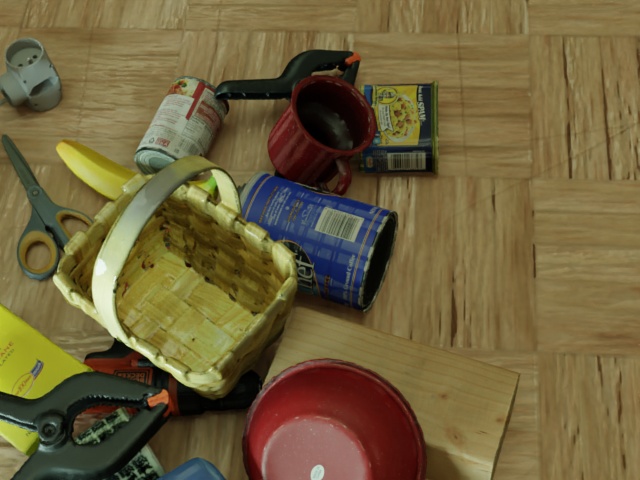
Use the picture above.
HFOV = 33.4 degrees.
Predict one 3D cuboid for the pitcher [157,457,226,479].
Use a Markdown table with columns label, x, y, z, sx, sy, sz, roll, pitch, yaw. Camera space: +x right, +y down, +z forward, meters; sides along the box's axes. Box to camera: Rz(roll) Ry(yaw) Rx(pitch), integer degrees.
| label | x | y | z | sx | sy | sz | roll | pitch | yaw |
| --- | --- | --- | --- | --- | --- | --- | --- | --- | --- |
| pitcher | -0.173 | 0.274 | 0.857 | 0.242 | 0.149 | 0.145 | -31 | 61 | -18 |

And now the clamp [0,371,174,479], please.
| label | x | y | z | sx | sy | sz | roll | pitch | yaw |
| --- | --- | --- | --- | --- | --- | --- | --- | --- | --- |
| clamp | -0.230 | 0.157 | 0.896 | 0.210 | 0.036 | 0.165 | -23 | 65 | -7 |

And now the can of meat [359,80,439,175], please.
| label | x | y | z | sx | sy | sz | roll | pitch | yaw |
| --- | --- | --- | --- | --- | --- | --- | --- | --- | --- |
| can of meat | 0.083 | -0.118 | 1.126 | 0.084 | 0.057 | 0.102 | 0 | 59 | 6 |

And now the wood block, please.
| label | x | y | z | sx | sy | sz | roll | pitch | yaw |
| --- | --- | --- | --- | --- | --- | --- | --- | --- | --- |
| wood block | 0.063 | 0.142 | 0.946 | 0.206 | 0.091 | 0.090 | 16 | 61 | 14 |

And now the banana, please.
| label | x | y | z | sx | sy | sz | roll | pitch | yaw |
| --- | --- | --- | --- | --- | --- | --- | --- | --- | --- |
| banana | -0.182 | -0.061 | 1.107 | 0.198 | 0.070 | 0.037 | 11 | 29 | 19 |

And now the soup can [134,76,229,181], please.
| label | x | y | z | sx | sy | sz | roll | pitch | yaw |
| --- | --- | --- | --- | --- | --- | --- | --- | --- | --- |
| soup can | -0.146 | -0.114 | 1.134 | 0.068 | 0.068 | 0.102 | 16 | 61 | 13 |

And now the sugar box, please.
| label | x | y | z | sx | sy | sz | roll | pitch | yaw |
| --- | --- | --- | --- | --- | --- | --- | --- | --- | --- |
| sugar box | -0.294 | 0.112 | 0.971 | 0.176 | 0.048 | 0.093 | 31 | 77 | 19 |

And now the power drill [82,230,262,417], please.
| label | x | y | z | sx | sy | sz | roll | pitch | yaw |
| --- | --- | --- | --- | --- | --- | --- | --- | --- | --- |
| power drill | -0.142 | 0.079 | 1.021 | 0.184 | 0.057 | 0.187 | -1 | 58 | 4 |

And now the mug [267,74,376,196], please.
| label | x | y | z | sx | sy | sz | roll | pitch | yaw |
| --- | --- | --- | --- | --- | --- | --- | --- | --- | --- |
| mug | 0.002 | -0.095 | 1.073 | 0.093 | 0.082 | 0.117 | -9 | 68 | -31 |

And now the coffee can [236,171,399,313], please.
| label | x | y | z | sx | sy | sz | roll | pitch | yaw |
| --- | --- | --- | --- | --- | --- | --- | --- | --- | --- |
| coffee can | -0.007 | 0.001 | 1.032 | 0.140 | 0.103 | 0.102 | 17 | 61 | 14 |

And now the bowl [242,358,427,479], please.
| label | x | y | z | sx | sy | sz | roll | pitch | yaw |
| --- | --- | --- | --- | --- | --- | --- | --- | --- | --- |
| bowl | 0.004 | 0.182 | 0.874 | 0.162 | 0.055 | 0.162 | 2 | 96 | 16 |

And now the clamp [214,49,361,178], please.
| label | x | y | z | sx | sy | sz | roll | pitch | yaw |
| --- | --- | --- | --- | --- | --- | --- | --- | --- | --- |
| clamp | -0.029 | -0.159 | 1.150 | 0.120 | 0.039 | 0.171 | 48 | 64 | -13 |

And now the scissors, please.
| label | x | y | z | sx | sy | sz | roll | pitch | yaw |
| --- | --- | --- | --- | --- | --- | --- | --- | --- | --- |
| scissors | -0.310 | -0.031 | 1.127 | 0.202 | 0.016 | 0.096 | 38 | 68 | 24 |
